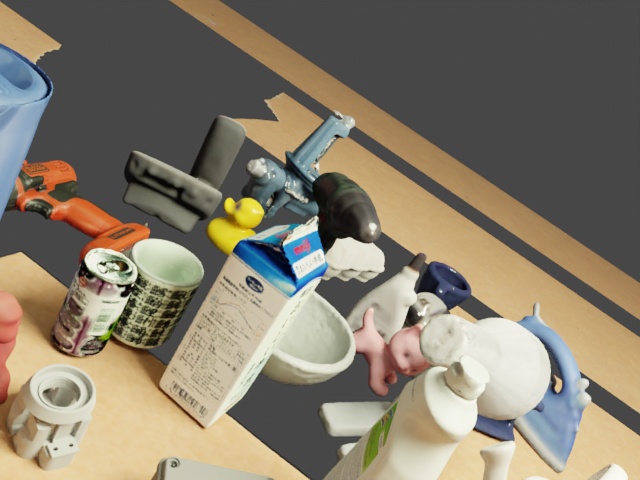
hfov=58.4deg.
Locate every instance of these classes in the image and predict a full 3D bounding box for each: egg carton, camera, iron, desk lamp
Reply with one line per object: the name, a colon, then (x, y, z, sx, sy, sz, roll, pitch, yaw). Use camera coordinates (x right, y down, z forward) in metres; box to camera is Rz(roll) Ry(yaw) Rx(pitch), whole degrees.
egg carton: (0.042, 0.023, 1.010, 0.151, 0.069, 0.107, 6, 36, -45)
camera: (0.172, 0.141, 0.909, 0.137, 0.100, 0.143, -1, 41, -51)
iron: (0.366, 0.226, 0.933, 0.119, 0.141, 0.257, 19, 28, -26)
desk lamp: (0.142, 0.176, 0.670, 0.204, 0.213, 0.117, 12, 32, -38)

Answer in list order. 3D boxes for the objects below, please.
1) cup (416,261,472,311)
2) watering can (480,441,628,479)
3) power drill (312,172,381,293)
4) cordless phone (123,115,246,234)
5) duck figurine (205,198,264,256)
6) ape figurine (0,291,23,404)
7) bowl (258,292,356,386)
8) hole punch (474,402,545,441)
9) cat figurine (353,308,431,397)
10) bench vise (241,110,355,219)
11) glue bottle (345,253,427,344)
cup: (0.207, 0.103, 1.027, 0.091, 0.095, 0.118, 38, 25, 11)
watering can: (0.231, 0.291, 0.588, 0.172, 0.194, 0.101, 37, 25, 11)
power drill: (0.008, 0.003, 0.838, 0.076, 0.208, 0.229, 22, 26, -21)
cordless phone: (-0.199, -0.119, 0.846, 0.148, 0.185, 0.094, 25, 25, -16)
duck figurine: (-0.116, -0.021, 0.884, 0.104, 0.086, 0.078, 35, 25, 6)
ape figurine: (-0.282, 0.083, 0.486, 0.076, 0.092, 0.078, 30, 24, -5)
bowl: (-0.044, 0.124, 0.715, 0.168, 0.074, 0.167, 27, 25, -13)
hole punch: (0.262, 0.230, 0.862, 0.109, 0.091, 0.101, 25, 25, -16)
cat figurine: (0.101, 0.147, 0.792, 0.127, 0.117, 0.067, 39, 25, 13)
bench vise: (-0.027, -0.132, 1.034, 0.121, 0.219, 0.208, 40, 25, 16)
glue bottle: (0.105, 0.087, 0.841, 0.078, 0.173, 0.037, 39, 25, 14)
